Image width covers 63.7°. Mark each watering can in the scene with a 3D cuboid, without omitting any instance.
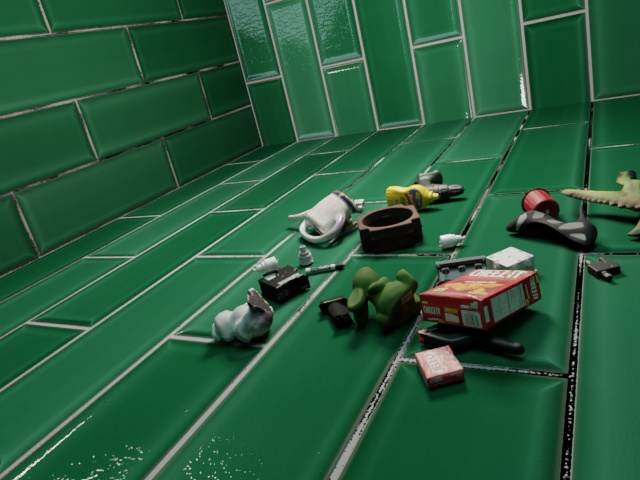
[{"bbox_3d":[0.006,-0.096,1.909,0.225,0.102,0.351,-41,29,-7],"label":"watering can"}]

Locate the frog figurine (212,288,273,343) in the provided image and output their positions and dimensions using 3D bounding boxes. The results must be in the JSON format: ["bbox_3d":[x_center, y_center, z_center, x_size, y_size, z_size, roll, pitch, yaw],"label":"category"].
[{"bbox_3d":[-0.200,0.215,1.311,0.158,0.121,0.140,-48,28,8],"label":"frog figurine"}]

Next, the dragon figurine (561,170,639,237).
[{"bbox_3d":[0.874,-0.085,1.391,0.409,0.120,0.248,-3,30,29],"label":"dragon figurine"}]
